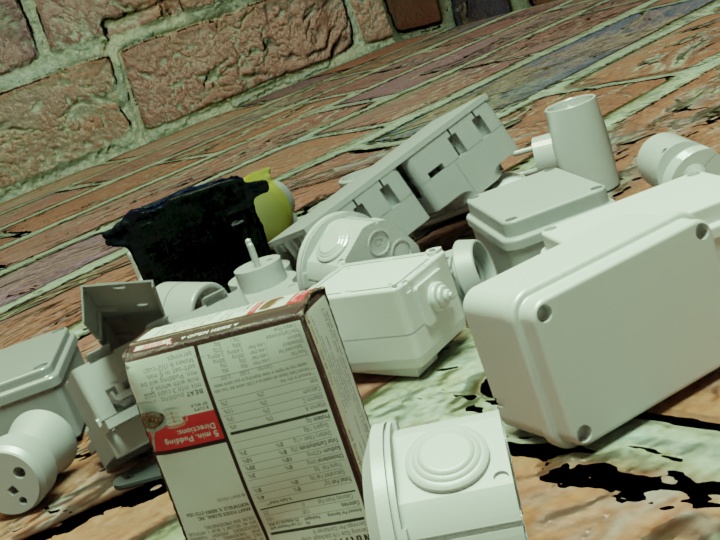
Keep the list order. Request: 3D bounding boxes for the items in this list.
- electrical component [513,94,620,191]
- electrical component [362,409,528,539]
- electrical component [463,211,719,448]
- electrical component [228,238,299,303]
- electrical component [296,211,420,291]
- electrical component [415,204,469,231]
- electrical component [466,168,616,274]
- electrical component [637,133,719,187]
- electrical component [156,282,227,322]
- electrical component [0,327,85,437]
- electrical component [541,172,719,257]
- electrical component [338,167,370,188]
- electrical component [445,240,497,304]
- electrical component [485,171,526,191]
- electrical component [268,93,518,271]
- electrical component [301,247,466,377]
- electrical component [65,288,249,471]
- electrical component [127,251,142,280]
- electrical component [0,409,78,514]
[{"bbox_3d":[0.169,-0.099,0.901,0.079,0.077,0.043,-14,15,20],"label":"electrical component"},{"bbox_3d":[0.032,0.090,0.380,0.051,0.080,0.080,-12,15,6],"label":"electrical component"},{"bbox_3d":[0.117,0.026,0.511,0.113,0.078,0.057,-25,13,-22],"label":"electrical component"},{"bbox_3d":[-0.072,0.012,0.807,0.052,0.073,0.138,-21,14,-6],"label":"electrical component"},{"bbox_3d":[0.000,0.000,0.752,0.080,0.080,0.051,-29,23,-33],"label":"electrical component"},{"bbox_3d":[0.074,-0.080,0.978,0.096,0.061,0.061,-20,8,-2],"label":"electrical component"},{"bbox_3d":[0.124,-0.026,0.731,0.078,0.057,0.113,-20,14,-4],"label":"electrical component"},{"bbox_3d":[0.238,-0.075,0.794,0.043,0.043,0.081,-19,15,2],"label":"electrical component"},{"bbox_3d":[-0.132,0.035,0.840,0.047,0.055,0.055,-4,20,35],"label":"electrical component"},{"bbox_3d":[-0.253,0.095,0.766,0.109,0.056,0.108,-20,14,-3],"label":"electrical component"},{"bbox_3d":[0.169,-0.009,0.611,0.113,0.057,0.078,-21,15,-6],"label":"electrical component"},{"bbox_3d":[0.009,-0.066,1.030,0.045,0.055,0.045,-18,14,5],"label":"electrical component"},{"bbox_3d":[0.059,0.008,0.715,0.055,0.048,0.066,-21,12,25],"label":"electrical component"},{"bbox_3d":[0.122,-0.049,0.847,0.043,0.043,0.081,-18,15,6],"label":"electrical component"},{"bbox_3d":[0.028,-0.056,0.866,0.186,0.060,0.105,-38,8,-18],"label":"electrical component"},{"bbox_3d":[0.019,0.028,0.658,0.096,0.061,0.062,-8,18,37],"label":"electrical component"},{"bbox_3d":[-0.114,0.064,0.667,0.121,0.063,0.079,-27,-8,-28],"label":"electrical component"},{"bbox_3d":[-0.166,-0.004,1.008,0.061,0.061,0.096,-5,20,43],"label":"electrical component"},{"bbox_3d":[-0.202,0.116,0.650,0.045,0.045,0.055,-16,15,12],"label":"electrical component"}]
